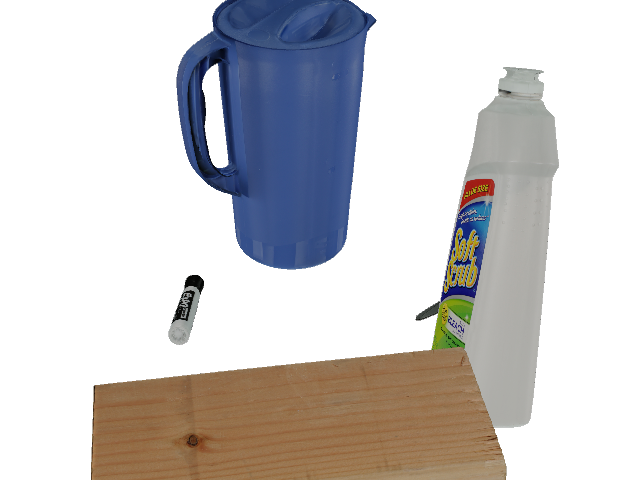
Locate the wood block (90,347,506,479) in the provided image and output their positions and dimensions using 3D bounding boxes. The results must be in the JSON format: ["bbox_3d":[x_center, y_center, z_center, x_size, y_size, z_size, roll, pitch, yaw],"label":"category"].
[{"bbox_3d":[-0.015,0.127,0.580,0.206,0.090,0.091,-5,39,-6],"label":"wood block"}]

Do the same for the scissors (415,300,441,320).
[{"bbox_3d":[0.163,0.051,1.287,0.201,0.016,0.096,-8,39,-36],"label":"scissors"}]

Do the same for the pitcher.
[{"bbox_3d":[-0.036,-0.094,0.965,0.149,0.243,0.145,8,36,10],"label":"pitcher"}]

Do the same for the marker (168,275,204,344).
[{"bbox_3d":[-0.125,0.062,1.002,0.020,0.020,0.121,0,21,1],"label":"marker"}]

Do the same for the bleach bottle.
[{"bbox_3d":[0.127,0.002,0.771,0.068,0.251,0.103,2,13,-12],"label":"bleach bottle"}]
